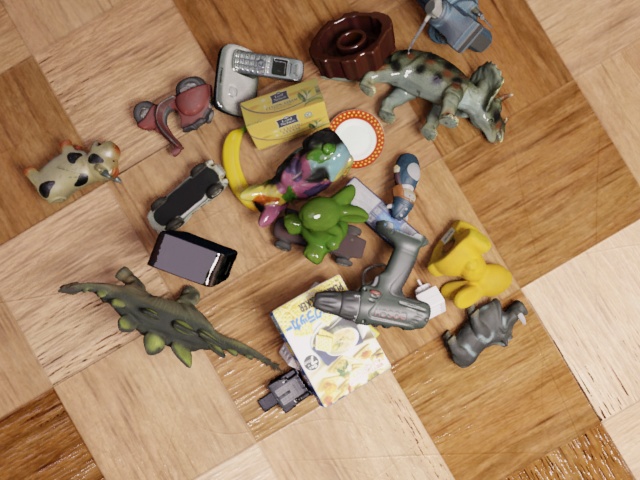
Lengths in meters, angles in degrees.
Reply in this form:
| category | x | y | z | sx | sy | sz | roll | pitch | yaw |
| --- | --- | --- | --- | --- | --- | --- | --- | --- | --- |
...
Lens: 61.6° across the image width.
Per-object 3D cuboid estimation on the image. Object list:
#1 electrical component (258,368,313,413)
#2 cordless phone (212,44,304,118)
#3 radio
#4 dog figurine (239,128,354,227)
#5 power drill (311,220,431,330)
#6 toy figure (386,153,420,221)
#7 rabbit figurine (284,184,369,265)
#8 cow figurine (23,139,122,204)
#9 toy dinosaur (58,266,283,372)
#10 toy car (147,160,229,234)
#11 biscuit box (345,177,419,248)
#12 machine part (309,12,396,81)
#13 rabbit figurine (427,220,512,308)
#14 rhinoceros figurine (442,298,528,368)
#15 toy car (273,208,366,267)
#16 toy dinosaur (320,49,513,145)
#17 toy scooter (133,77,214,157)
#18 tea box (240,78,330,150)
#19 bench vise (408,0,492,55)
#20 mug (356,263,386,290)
| category | x | y | z | sx | sy | sz | roll | pitch | yaw |
| --- | --- | --- | --- | --- | --- | --- | --- | --- | --- |
| electrical component | -0.080 | 0.329 | 1.158 | 0.119 | 0.048 | 0.075 | -30 | 88 | -1 |
| cordless phone | -0.131 | -0.332 | 1.154 | 0.184 | 0.089 | 0.146 | 6 | 89 | -2 |
| radio | -0.247 | 0.035 | 1.079 | 0.131 | 0.229 | 0.073 | 21 | 91 | -2 |
| dog figurine | -0.054 | -0.122 | 1.104 | 0.219 | 0.191 | 0.108 | -37 | 95 | -14 |
| power drill | 0.117 | 0.069 | 1.054 | 0.232 | 0.086 | 0.207 | 19 | 74 | -3 |
| toy figure | 0.176 | -0.111 | 1.122 | 0.064 | 0.057 | 0.154 | 13 | 60 | -3 |
| rabbit figurine | 0.014 | -0.035 | 1.050 | 0.159 | 0.170 | 0.121 | -25 | 79 | -1 |
| cow figurine | -0.519 | -0.148 | 1.161 | 0.195 | 0.085 | 0.127 | -34 | 82 | -1 |
| toy dinosaur | -0.288 | 0.174 | 1.093 | 0.471 | 0.199 | 0.105 | 23 | 102 | -30 |
| toy car | -0.286 | -0.091 | 1.164 | 0.202 | 0.056 | 0.073 | -39 | 84 | 4 |
| biscuit box | 0.129 | -0.047 | 1.148 | 0.203 | 0.063 | 0.059 | 42 | 90 | 2 |
| machine part | 0.068 | -0.403 | 1.117 | 0.179 | 0.056 | 0.179 | -10 | 52 | 13 |
| rabbit figurine | 0.321 | 0.066 | 1.118 | 0.173 | 0.122 | 0.162 | 32 | 93 | -17 |
| rhinoceros figurine | 0.350 | 0.190 | 1.132 | 0.190 | 0.073 | 0.112 | -41 | 87 | 1 |
| toy car | -0.002 | -0.003 | 1.157 | 0.202 | 0.053 | 0.089 | 14 | 77 | 5 |
| toy dinosaur | 0.218 | -0.331 | 1.128 | 0.405 | 0.131 | 0.192 | 30 | 70 | 10 |
| toy scooter | -0.301 | -0.260 | 1.160 | 0.184 | 0.075 | 0.135 | -25 | 88 | 5 |
| tea box | -0.071 | -0.263 | 1.134 | 0.170 | 0.098 | 0.068 | -18 | 69 | 4 |
| bench vise | 0.249 | -0.468 | 1.103 | 0.241 | 0.223 | 0.128 | 59 | 136 | 27 |
| mug | 0.120 | 0.109 | 1.140 | 0.107 | 0.081 | 0.109 | -20 | 82 | 6 |
